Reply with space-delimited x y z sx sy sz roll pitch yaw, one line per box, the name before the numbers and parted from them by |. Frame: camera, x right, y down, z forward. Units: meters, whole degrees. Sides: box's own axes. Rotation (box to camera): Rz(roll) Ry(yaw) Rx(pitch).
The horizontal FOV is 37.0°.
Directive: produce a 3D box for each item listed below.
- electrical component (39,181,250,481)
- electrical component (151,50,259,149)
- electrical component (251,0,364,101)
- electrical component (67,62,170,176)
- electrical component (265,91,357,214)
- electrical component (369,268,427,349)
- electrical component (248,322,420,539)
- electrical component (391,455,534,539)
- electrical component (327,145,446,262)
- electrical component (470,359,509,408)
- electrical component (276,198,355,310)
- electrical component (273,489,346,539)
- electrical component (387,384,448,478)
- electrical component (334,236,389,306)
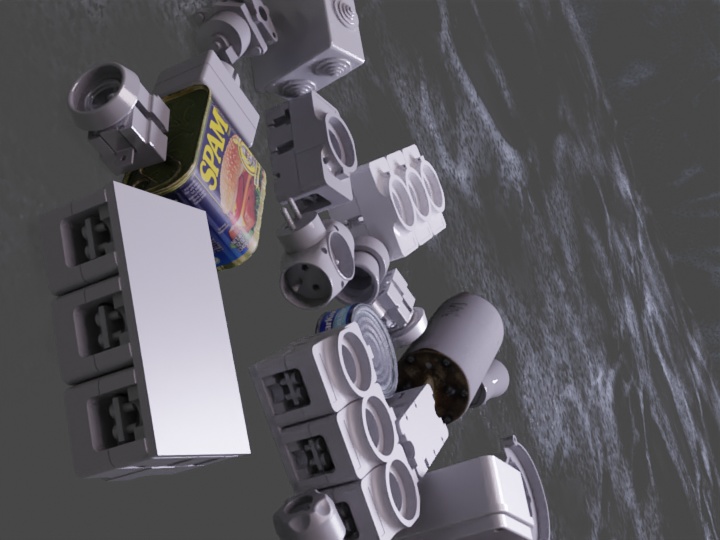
electrical component | -0.124 0.038 0.607 0.089 0.062 0.150 18 57 -63
electrical component | -0.109 -0.128 0.787 0.065 0.047 0.076 54 28 -35
electrical component | -0.047 -0.201 0.921 0.048 0.100 0.099 16 57 -48
electrical component | -0.151 -0.096 0.674 0.055 0.048 0.066 54 27 -51
electrical component | -0.040 -0.099 0.911 0.050 0.056 0.089 30 46 -57
electrical component | 0.029 0.038 0.977 0.055 0.048 0.066 54 27 -19
electrical component | -0.012 0.122 0.795 0.089 0.062 0.150 -26 96 -67
electrical component | 0.075 0.199 0.868 0.078 0.113 0.057 38 37 -53
electrical component | 0.029 -0.063 1.030 0.089 0.062 0.150 69 23 -6
electrical component | 0.127 0.122 1.140 0.065 0.044 0.044 -20 91 -62
electrical component | -0.041 -0.020 0.861 0.079 0.044 0.077 62 24 -21
electrical component | -0.029 0.185 0.733 0.062 0.043 0.043 66 23 -15
electrical component | 0.029 0.137 0.884 0.050 0.056 0.089 68 23 -7
electrical component | 0.000 0.000 0.939 0.045 0.045 0.055 62 24 -20
